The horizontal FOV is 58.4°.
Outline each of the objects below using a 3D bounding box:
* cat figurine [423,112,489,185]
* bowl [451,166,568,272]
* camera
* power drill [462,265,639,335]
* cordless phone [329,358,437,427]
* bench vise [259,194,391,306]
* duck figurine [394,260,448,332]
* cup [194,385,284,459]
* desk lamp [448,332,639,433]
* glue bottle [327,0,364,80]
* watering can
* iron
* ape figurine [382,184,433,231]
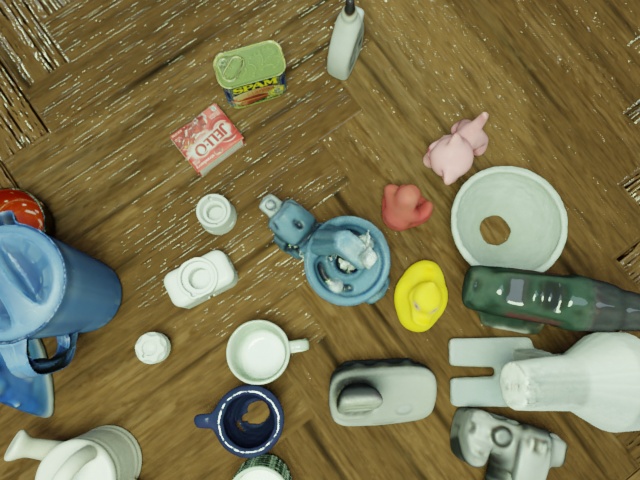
[{"bbox_3d":[0.201,-0.134,0.834,0.067,0.118,0.128,41,82,6],"label":"cat figurine"},{"bbox_3d":[0.267,-0.019,0.838,0.167,0.075,0.167,0,81,-1],"label":"bowl"},{"bbox_3d":[0.248,0.310,0.771,0.143,0.101,0.137,16,81,2],"label":"camera"},{"bbox_3d":[0.292,0.083,0.754,0.229,0.208,0.076,9,81,1],"label":"power drill"},{"bbox_3d":[0.085,0.204,0.743,0.147,0.185,0.094,-7,81,-2],"label":"cordless phone"},{"bbox_3d":[0.003,0.014,0.755,0.207,0.220,0.121,18,81,2],"label":"bench vise"},{"bbox_3d":[0.149,0.078,0.814,0.077,0.086,0.104,14,81,2],"label":"duck figurine"},{"bbox_3d":[-0.105,0.241,0.779,0.117,0.095,0.092,-1,81,-1],"label":"cup"},{"bbox_3d":[0.289,0.180,0.736,0.203,0.213,0.118,-1,81,-1],"label":"desk lamp"},{"bbox_3d":[0.040,-0.303,0.830,0.037,0.173,0.078,24,81,3],"label":"glue bottle"},{"bbox_3d":[-0.307,0.297,0.716,0.173,0.194,0.101,8,81,1],"label":"watering can"},{"bbox_3d":[-0.462,0.141,0.765,0.119,0.141,0.258,-40,83,-7],"label":"iron"},{"bbox_3d":[0.125,-0.054,0.833,0.076,0.092,0.078,-43,84,-7],"label":"ape figurine"}]
